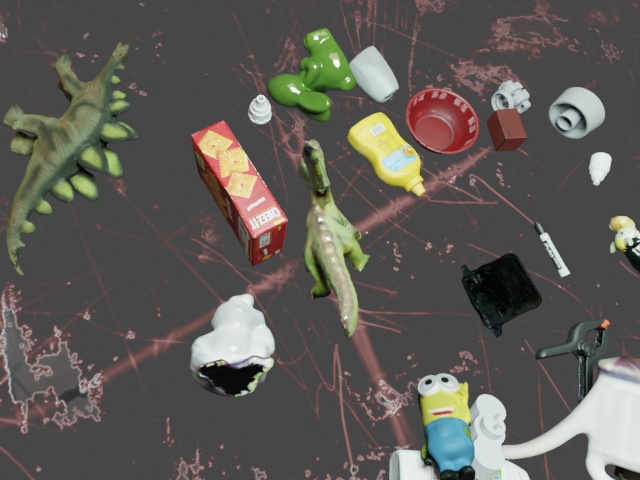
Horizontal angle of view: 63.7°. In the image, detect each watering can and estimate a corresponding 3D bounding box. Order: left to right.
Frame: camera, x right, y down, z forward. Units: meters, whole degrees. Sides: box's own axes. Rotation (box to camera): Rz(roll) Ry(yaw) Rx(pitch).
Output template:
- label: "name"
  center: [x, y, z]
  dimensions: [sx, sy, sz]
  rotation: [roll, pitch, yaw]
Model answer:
- label: "watering can"
  center: [0.483, 0.302, 0.845]
  dimensions: [0.348, 0.103, 0.226]
  rotation: [10, 84, 8]

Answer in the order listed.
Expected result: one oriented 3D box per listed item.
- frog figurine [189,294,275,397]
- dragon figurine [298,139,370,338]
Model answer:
- label: "frog figurine"
  center: [-0.147, 0.172, 0.856]
  dimensions: [0.137, 0.120, 0.163]
  rotation: [-14, 36, -6]
- label: "dragon figurine"
  center: [0.003, -0.043, 0.854]
  dimensions: [0.122, 0.417, 0.239]
  rotation: [-17, 112, 0]
